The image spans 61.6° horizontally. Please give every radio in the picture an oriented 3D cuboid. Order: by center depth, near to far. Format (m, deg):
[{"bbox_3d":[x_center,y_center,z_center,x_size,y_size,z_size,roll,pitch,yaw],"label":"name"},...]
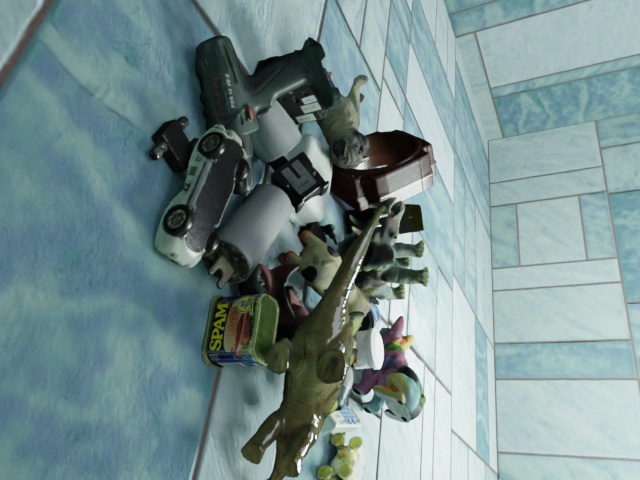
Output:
[{"bbox_3d":[0.158,-0.045,1.292,0.229,0.131,0.073,-4,87,-64],"label":"radio"}]

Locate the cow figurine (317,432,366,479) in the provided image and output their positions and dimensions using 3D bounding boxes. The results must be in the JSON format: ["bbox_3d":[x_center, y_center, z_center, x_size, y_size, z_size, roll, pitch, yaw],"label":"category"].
[{"bbox_3d":[0.040,0.452,0.997,0.167,0.068,0.098,-58,139,-53],"label":"cow figurine"}]

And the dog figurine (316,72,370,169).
[{"bbox_3d":[0.035,-0.220,1.092,0.172,0.121,0.190,100,-10,-78],"label":"dog figurine"}]

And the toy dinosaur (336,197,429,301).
[{"bbox_3d":[0.111,0.060,1.143,0.404,0.192,0.131,109,-12,-65],"label":"toy dinosaur"}]

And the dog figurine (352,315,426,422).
[{"bbox_3d":[0.173,0.277,1.199,0.219,0.192,0.108,-55,127,-33],"label":"dog figurine"}]

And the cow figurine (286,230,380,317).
[{"bbox_3d":[0.029,0.078,0.965,0.085,0.127,0.194,-46,140,-11],"label":"cow figurine"}]

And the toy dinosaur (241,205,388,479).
[{"bbox_3d":[-0.001,0.168,0.781,0.471,0.105,0.198,-67,168,7],"label":"toy dinosaur"}]

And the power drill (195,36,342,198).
[{"bbox_3d":[-0.076,-0.203,0.817,0.086,0.207,0.231,-148,-143,-76],"label":"power drill"}]

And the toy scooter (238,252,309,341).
[{"bbox_3d":[-0.061,0.096,0.878,0.183,0.075,0.135,65,27,-25],"label":"toy scooter"}]

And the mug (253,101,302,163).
[{"bbox_3d":[-0.086,-0.201,0.897,0.107,0.081,0.109,56,40,-27],"label":"mug"}]

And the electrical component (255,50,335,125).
[{"bbox_3d":[-0.039,-0.271,0.970,0.134,0.115,0.058,55,42,-44],"label":"electrical component"}]

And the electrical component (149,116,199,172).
[{"bbox_3d":[-0.193,-0.124,0.720,0.063,0.021,0.094,65,30,-33],"label":"electrical component"}]

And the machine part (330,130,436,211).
[{"bbox_3d":[0.125,-0.154,1.136,0.202,0.201,0.087,43,-27,52],"label":"machine part"}]

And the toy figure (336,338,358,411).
[{"bbox_3d":[0.034,0.215,0.931,0.064,0.058,0.154,71,27,-48],"label":"toy figure"}]

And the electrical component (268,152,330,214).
[{"bbox_3d":[-0.047,-0.113,0.919,0.119,0.075,0.047,54,-13,9],"label":"electrical component"}]

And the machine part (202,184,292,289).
[{"bbox_3d":[-0.106,-0.015,0.809,0.079,0.079,0.243,68,30,-28],"label":"machine part"}]

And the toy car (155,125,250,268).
[{"bbox_3d":[-0.154,-0.061,0.719,0.073,0.056,0.201,47,55,-51],"label":"toy car"}]

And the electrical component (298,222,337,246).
[{"bbox_3d":[-0.003,-0.003,1.051,0.102,0.045,0.078,-60,137,-52],"label":"electrical component"}]

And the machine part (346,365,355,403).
[{"bbox_3d":[0.014,0.223,1.015,0.179,0.056,0.179,32,54,-58],"label":"machine part"}]
